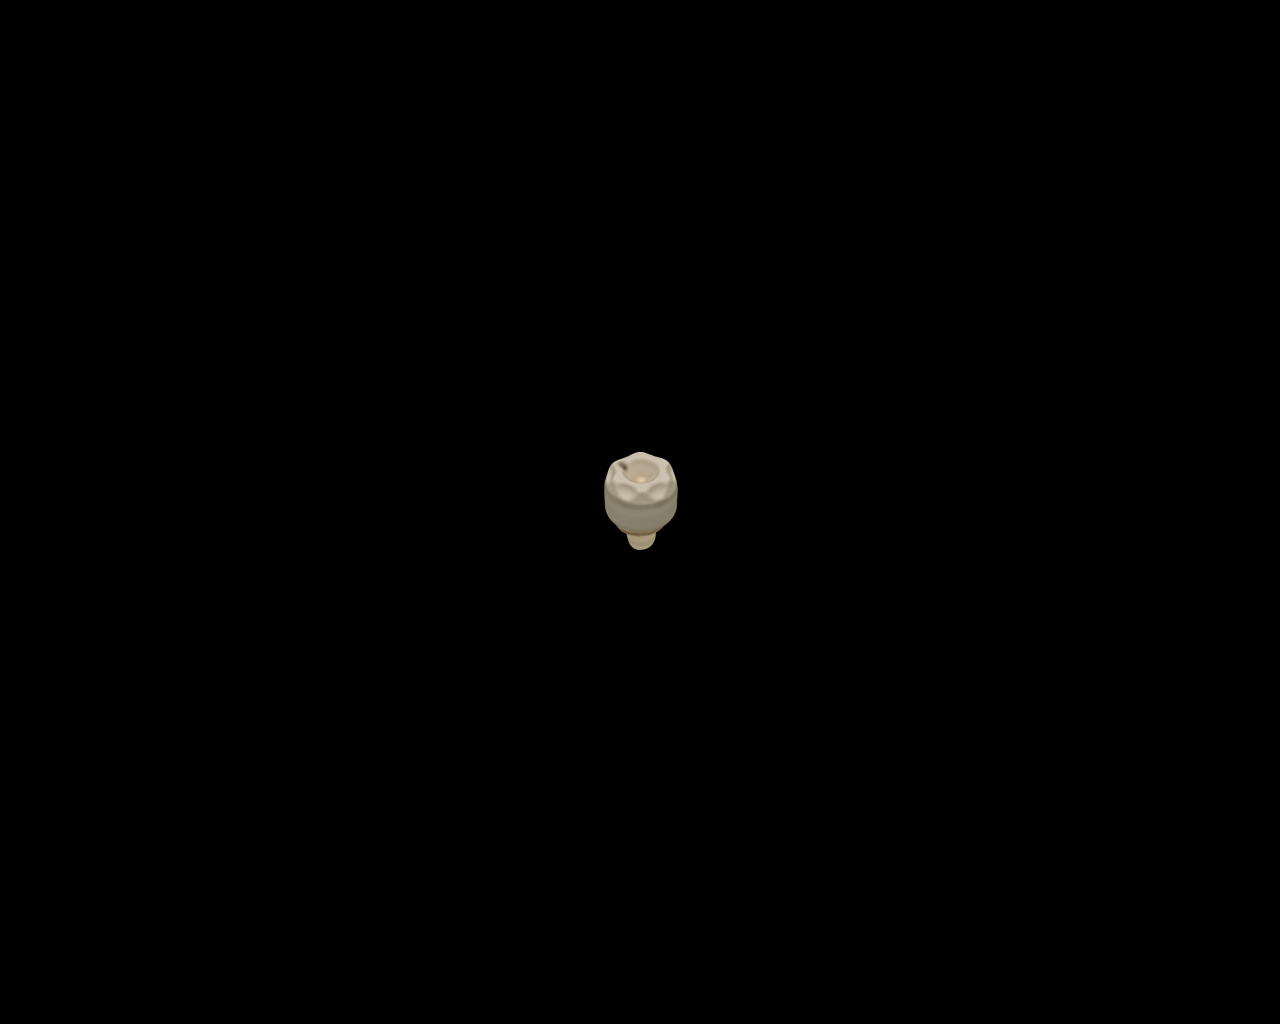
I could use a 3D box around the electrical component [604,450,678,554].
[{"bbox_3d":[0.001,-0.003,0.650,0.043,0.062,0.043,0,42,0],"label":"electrical component"}]
